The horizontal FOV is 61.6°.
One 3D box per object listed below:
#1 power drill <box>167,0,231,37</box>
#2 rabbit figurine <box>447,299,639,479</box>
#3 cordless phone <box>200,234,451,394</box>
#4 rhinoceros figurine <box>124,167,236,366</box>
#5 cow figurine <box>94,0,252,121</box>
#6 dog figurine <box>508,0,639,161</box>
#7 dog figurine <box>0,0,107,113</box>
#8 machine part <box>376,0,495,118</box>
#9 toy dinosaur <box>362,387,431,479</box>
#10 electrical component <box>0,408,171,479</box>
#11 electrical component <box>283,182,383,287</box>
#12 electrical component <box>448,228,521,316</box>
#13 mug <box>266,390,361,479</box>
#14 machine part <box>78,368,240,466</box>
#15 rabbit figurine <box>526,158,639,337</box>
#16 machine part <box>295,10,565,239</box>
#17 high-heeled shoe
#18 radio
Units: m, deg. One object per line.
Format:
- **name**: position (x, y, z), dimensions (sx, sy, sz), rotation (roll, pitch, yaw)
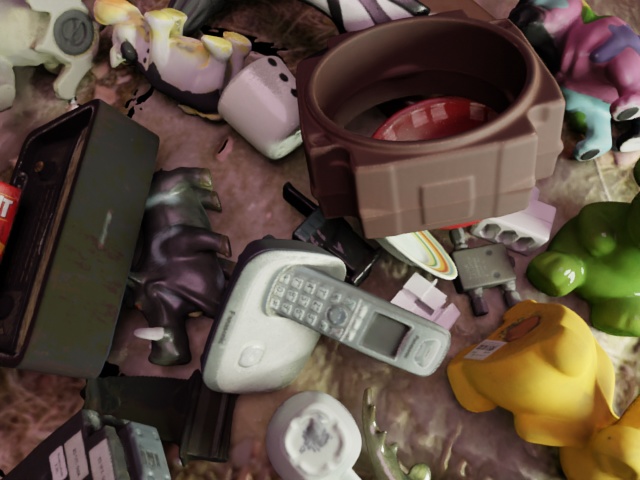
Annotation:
- **power drill**: position (-0.048, -0.303, 0.627), dimensions (0.207, 0.086, 0.232), rotation (19, 77, 12)
- **rabbit figurine**: position (0.221, 0.141, 0.450), dimensions (0.122, 0.162, 0.173), rotation (-31, 92, -25)
- **cordless phone**: position (0.003, 0.087, 0.457), dimensions (0.184, 0.089, 0.146), rotation (25, 110, 4)
- **rhinoceros figurine**: position (-0.135, 0.020, 0.503), dimensions (0.112, 0.073, 0.190), rotation (-8, 70, -7)
- **cow figurine**: position (-0.166, -0.196, 0.579), dimensions (0.167, 0.098, 0.068), rotation (23, 30, 7)
- **dog figurine**: position (0.314, -0.210, 0.592), dimensions (0.192, 0.108, 0.219), rotation (-11, 69, -6)
- **dog figurine**: position (-0.352, -0.235, 0.582), dimensions (0.191, 0.121, 0.172), rotation (30, 37, 26)
- **machine part**: position (0.126, -0.204, 0.606), dimensions (0.179, 0.056, 0.179), rotation (1, 70, -4)
- **toy dinosaur**: position (0.197, 0.303, 0.405), dimensions (0.471, 0.105, 0.198), rotation (36, 65, 1)
- **electrical component**: position (-0.174, 0.198, 0.397), dimensions (0.134, 0.058, 0.115), rotation (-38, 51, 7)
- **electrical component**: position (-0.001, -0.002, 0.516), dimensions (0.119, 0.074, 0.048), rotation (40, 72, 7)
- **electrical component**: position (0.164, 0.028, 0.541), dimensions (0.063, 0.021, 0.094), rotation (-12, 70, -7)
- **mug**: position (0.001, 0.173, 0.436), dimensions (0.081, 0.107, 0.110), rotation (-35, 73, -12)
- **machine part**: position (-0.143, 0.151, 0.475), dimensions (0.139, 0.039, 0.084), rotation (11, 76, 0)
- **rabbit figurine**: position (0.298, -0.002, 0.479), dimensions (0.121, 0.170, 0.159), rotation (42, 74, 11)
- **machine part**: position (0.084, -0.108, 0.459), dimensions (0.201, 0.087, 0.201), rotation (-10, 47, 5)
- **high-heeled shoe**: position (0.000, -0.286, 0.525), dimensions (0.145, 0.086, 0.248), rotation (-21, 104, 25)
- **radio**: position (-0.230, 0.001, 0.476), dimensions (0.131, 0.073, 0.229), rotation (-7, 65, 34)
